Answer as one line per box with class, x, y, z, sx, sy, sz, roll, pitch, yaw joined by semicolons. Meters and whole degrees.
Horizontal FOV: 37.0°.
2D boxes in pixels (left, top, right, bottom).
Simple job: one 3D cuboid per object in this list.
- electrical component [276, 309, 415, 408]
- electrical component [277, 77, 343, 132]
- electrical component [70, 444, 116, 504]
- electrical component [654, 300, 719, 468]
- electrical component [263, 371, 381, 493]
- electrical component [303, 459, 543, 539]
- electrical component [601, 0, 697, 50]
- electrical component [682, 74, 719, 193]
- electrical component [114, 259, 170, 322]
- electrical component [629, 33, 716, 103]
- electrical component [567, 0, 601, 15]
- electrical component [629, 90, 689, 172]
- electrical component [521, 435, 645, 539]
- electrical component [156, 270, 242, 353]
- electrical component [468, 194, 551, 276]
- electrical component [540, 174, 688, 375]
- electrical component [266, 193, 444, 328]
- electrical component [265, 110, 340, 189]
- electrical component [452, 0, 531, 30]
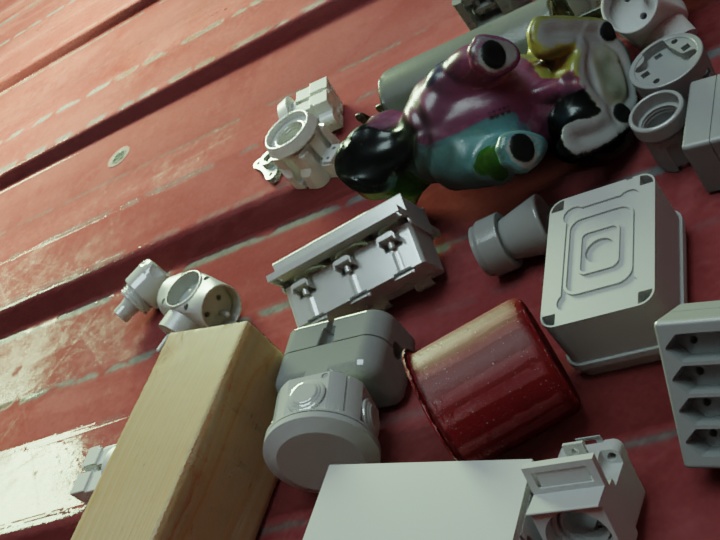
electrical component;-0.012;0.074;0.793;0.095;0.053;0.059;-16;43;34
electrical component;-0.050;-0.160;1.092;0.055;0.048;0.066;-22;39;16
electrical component;-0.202;0.170;0.888;0.055;0.048;0.066;-21;39;40
electrical component;0.205;0.056;0.588;0.047;0.083;0.076;-8;9;40
electrical component;-0.025;0.113;0.742;0.080;0.080;0.051;-25;34;24
electrical component;0.042;0.167;0.632;0.150;0.061;0.089;-10;46;39
electrical component;0.230;-0.184;0.821;0.043;0.077;0.079;-45;69;26
electrical component;0.261;-0.097;0.711;0.077;0.047;0.065;-12;45;37
electrical component;-0.215;0.023;1.060;0.062;0.043;0.043;-47;34;-4
electrical component;0.231;-0.136;0.782;0.055;0.047;0.055;-26;38;22
electrical component;0.199;-0.256;0.949;0.064;0.042;0.081;-39;35;2
electrical component;0.217;-0.097;0.756;0.040;0.046;0.040;-26;38;22
electrical component;0.126;0.128;0.586;0.042;0.081;0.063;-15;21;34
electrical component;-0.157;0.044;0.979;0.077;0.044;0.079;9;59;49
electrical component;0.113;-0.024;0.783;0.055;0.045;0.045;-25;38;25
electrical component;0.165;0.004;0.689;0.078;0.057;0.113;-18;42;32
electrical component;0.000;0.000;0.846;0.121;0.079;0.063;-28;66;20
electrical component;-0.054;-0.117;1.038;0.078;0.057;0.058;3;55;46
electrical component;0.126;-0.264;1.017;0.050;0.055;0.089;-18;41;31
